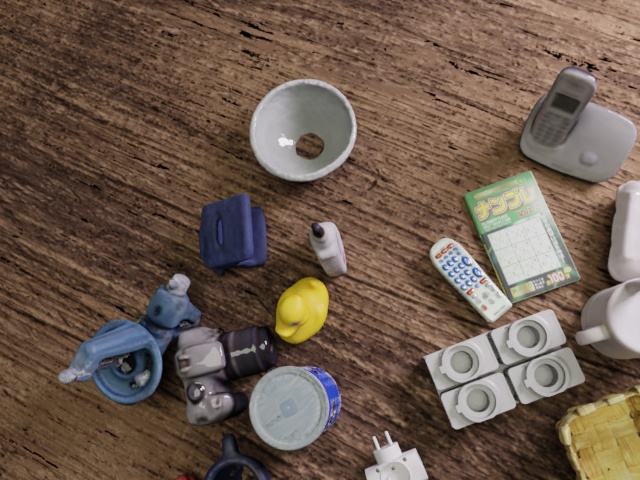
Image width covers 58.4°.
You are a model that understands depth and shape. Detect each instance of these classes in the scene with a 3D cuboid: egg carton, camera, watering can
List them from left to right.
[{"bbox_3d":[-0.133,0.186,0.831,0.136,0.101,0.143,-15,76,5],"label":"camera"},{"bbox_3d":[0.413,0.093,0.720,0.173,0.194,0.101,-42,75,-2],"label":"watering can"},{"bbox_3d":[0.462,-0.007,0.799,0.107,0.069,0.150,9,80,10],"label":"egg carton"}]

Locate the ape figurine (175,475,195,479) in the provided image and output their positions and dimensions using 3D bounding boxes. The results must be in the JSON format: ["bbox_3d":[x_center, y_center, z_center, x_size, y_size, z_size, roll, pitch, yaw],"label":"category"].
[{"bbox_3d":[-0.204,0.374,0.806,0.076,0.092,0.078,13,80,11],"label":"ape figurine"}]

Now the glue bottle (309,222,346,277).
[{"bbox_3d":[0.007,0.003,0.811,0.037,0.173,0.078,-16,76,5],"label":"glue bottle"}]

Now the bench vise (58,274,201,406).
[{"bbox_3d":[-0.270,0.134,0.801,0.121,0.220,0.207,13,80,11],"label":"bench vise"}]

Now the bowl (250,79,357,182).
[{"bbox_3d":[-0.023,-0.162,0.902,0.167,0.075,0.167,-2,78,8],"label":"bowl"}]

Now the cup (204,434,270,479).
[{"bbox_3d":[-0.109,0.328,0.800,0.091,0.095,0.118,-15,76,5],"label":"cup"}]

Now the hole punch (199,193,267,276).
[{"bbox_3d":[-0.139,-0.007,0.878,0.101,0.091,0.108,-8,77,7],"label":"hole punch"}]

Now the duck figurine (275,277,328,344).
[{"bbox_3d":[-0.032,0.101,0.842,0.077,0.086,0.104,28,83,13],"label":"duck figurine"}]

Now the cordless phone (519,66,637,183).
[{"bbox_3d":[0.365,-0.161,0.787,0.147,0.185,0.094,22,82,13],"label":"cordless phone"}]
